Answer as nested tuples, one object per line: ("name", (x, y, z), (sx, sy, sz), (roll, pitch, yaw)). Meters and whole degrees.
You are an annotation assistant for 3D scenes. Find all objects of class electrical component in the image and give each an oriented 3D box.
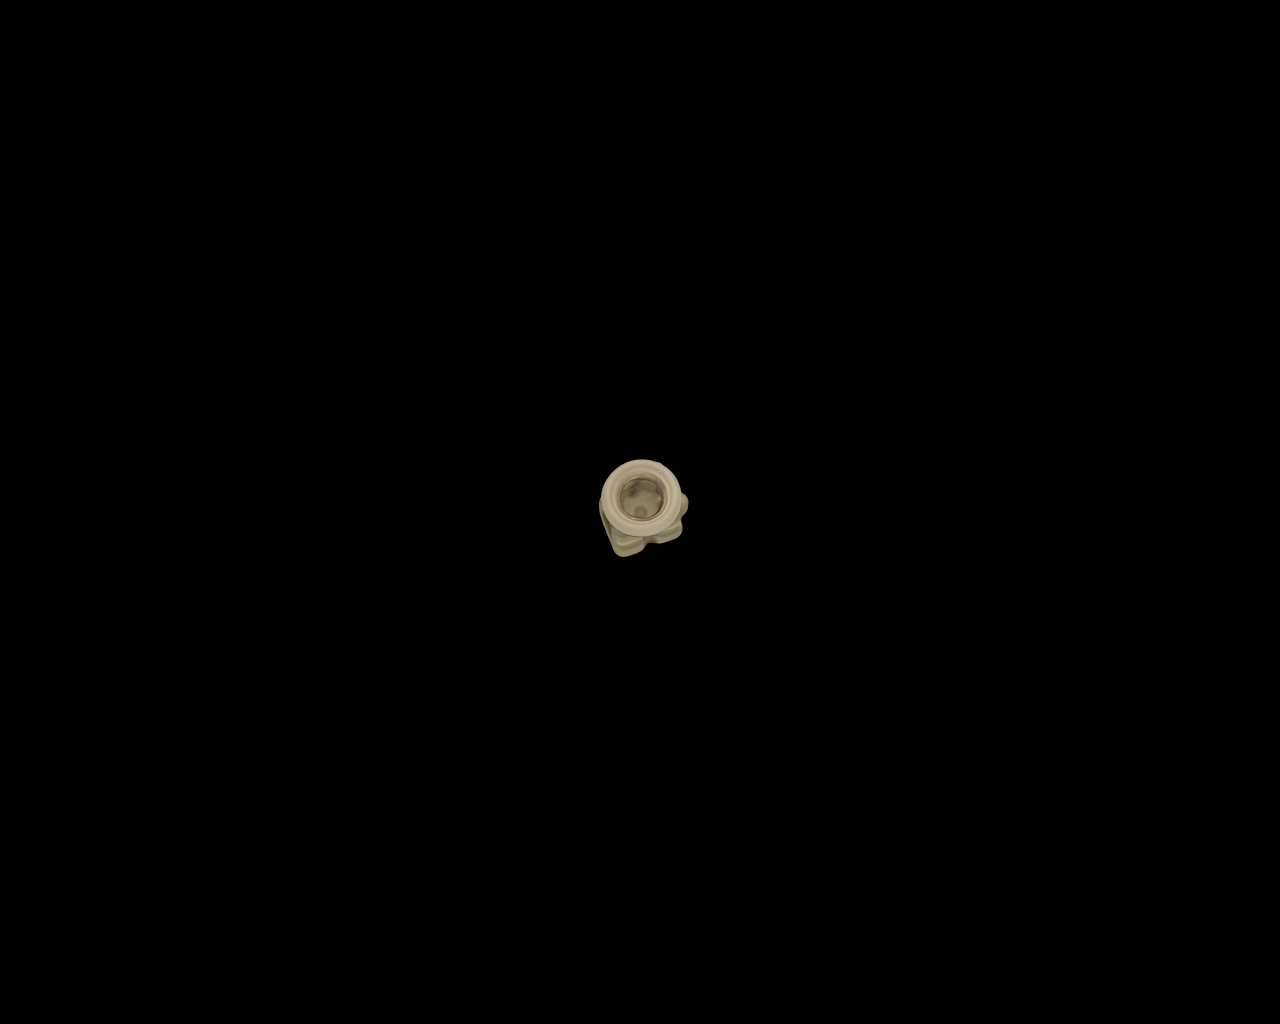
("electrical component", (0.001, -0.003, 0.650), (0.066, 0.048, 0.055), (-21, -18, -7))
